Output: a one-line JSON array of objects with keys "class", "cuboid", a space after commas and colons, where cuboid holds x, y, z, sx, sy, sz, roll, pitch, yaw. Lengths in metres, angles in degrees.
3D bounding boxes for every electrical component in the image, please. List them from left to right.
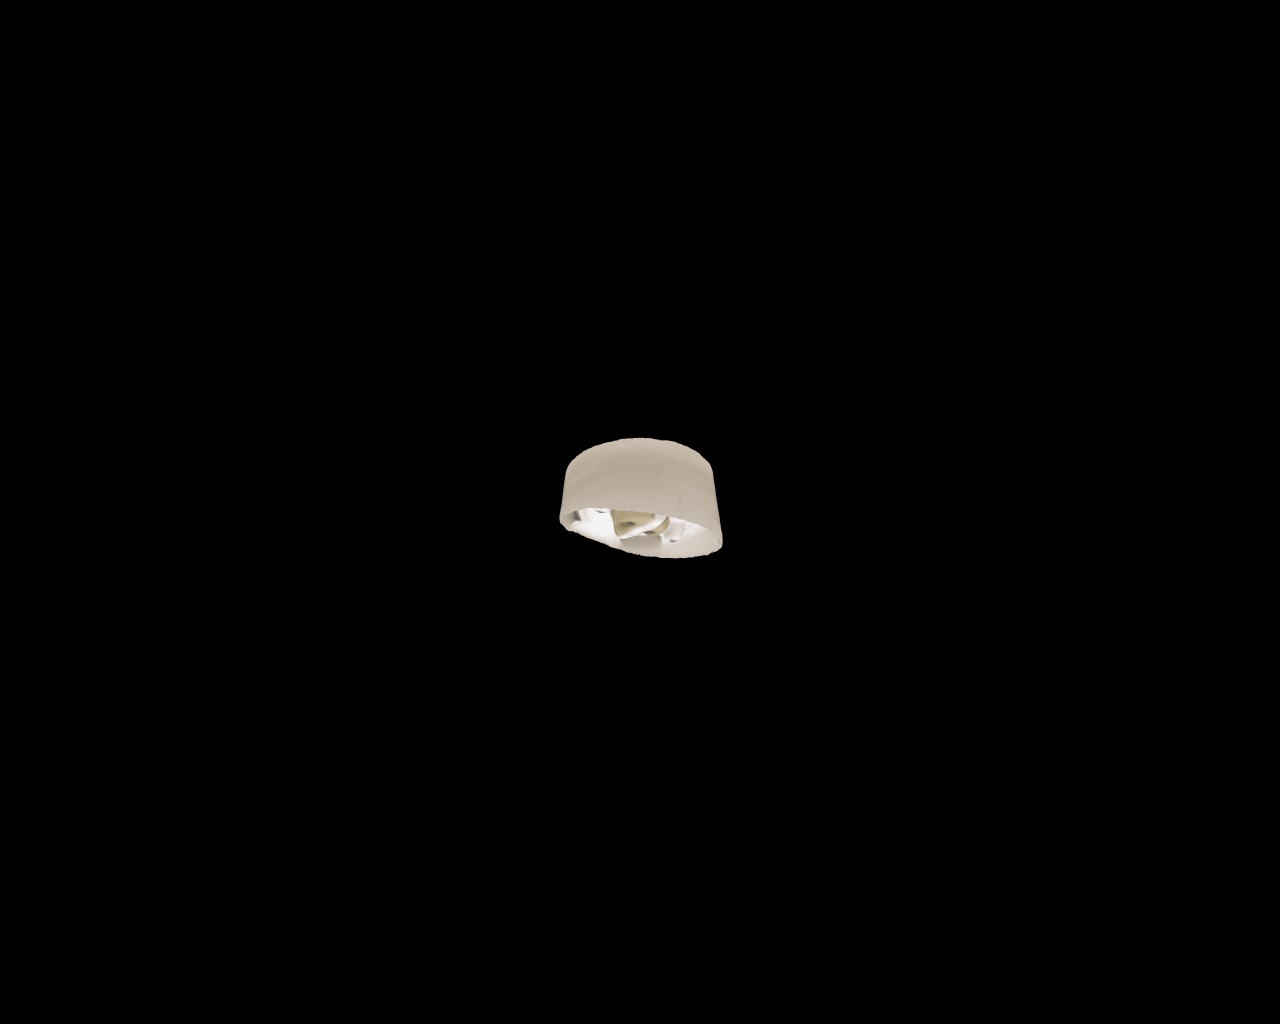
[{"class": "electrical component", "cuboid": [0.001, -0.003, 0.650, 0.099, 0.064, 0.099, 0, -26, 0]}]
